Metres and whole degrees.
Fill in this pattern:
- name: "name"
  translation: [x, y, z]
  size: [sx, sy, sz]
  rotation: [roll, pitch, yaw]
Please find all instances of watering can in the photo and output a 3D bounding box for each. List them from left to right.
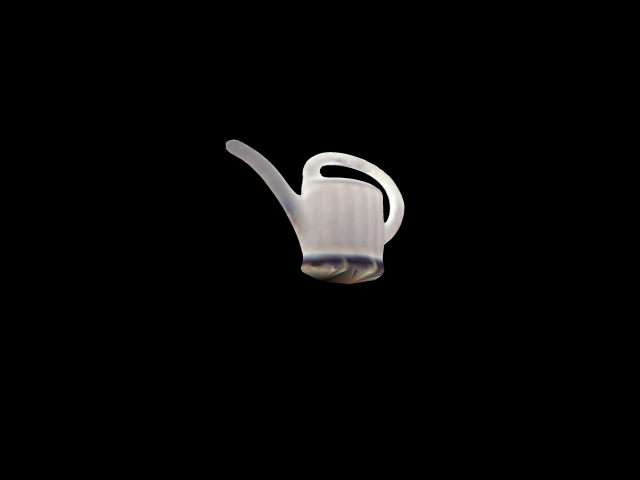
- name: "watering can"
  translation: [0.003, -0.043, 0.850]
  size: [0.347, 0.227, 0.103]
  rotation: [7, -15, -31]
